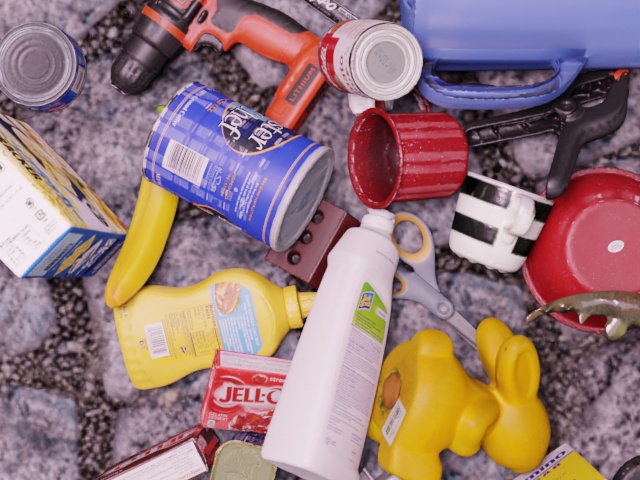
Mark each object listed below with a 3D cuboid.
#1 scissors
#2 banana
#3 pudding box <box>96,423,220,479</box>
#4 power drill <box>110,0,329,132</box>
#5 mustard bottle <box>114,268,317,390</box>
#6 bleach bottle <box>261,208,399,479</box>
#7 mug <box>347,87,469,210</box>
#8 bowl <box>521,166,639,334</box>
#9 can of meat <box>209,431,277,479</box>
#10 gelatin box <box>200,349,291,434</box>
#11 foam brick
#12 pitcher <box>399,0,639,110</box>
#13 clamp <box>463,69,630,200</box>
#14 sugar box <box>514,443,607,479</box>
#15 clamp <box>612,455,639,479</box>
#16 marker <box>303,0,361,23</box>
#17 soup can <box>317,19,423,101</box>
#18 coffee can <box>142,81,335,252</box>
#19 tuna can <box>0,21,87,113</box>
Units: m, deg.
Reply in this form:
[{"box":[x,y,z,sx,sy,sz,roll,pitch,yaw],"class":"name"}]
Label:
[{"box":[0.121,0.045,1.028,0.202,0.016,0.096,28,90,3],"class":"scissors"},{"box":[-0.164,-0.026,1.010,0.037,0.069,0.198,5,75,23],"class":"banana"},{"box":[-0.153,0.214,0.999,0.113,0.090,0.039,-28,89,2],"class":"pudding box"},{"box":[-0.086,-0.178,1.022,0.187,0.057,0.184,36,93,2],"class":"power drill"},{"box":[-0.093,0.078,1.015,0.191,0.058,0.096,-12,97,2],"class":"mustard bottle"},{"box":[0.025,0.092,0.972,0.068,0.102,0.250,6,69,33],"class":"bleach bottle"},{"box":[0.081,-0.089,0.988,0.081,0.093,0.117,-5,82,-28],"class":"mug"},{"box":[0.271,0.009,1.002,0.162,0.055,0.162,0,88,2],"class":"bowl"},{"box":[-0.073,0.233,0.998,0.057,0.084,0.102,13,89,2],"class":"can of meat"},{"box":[-0.063,0.145,1.002,0.089,0.030,0.073,9,119,-13],"class":"gelatin box"},{"box":[-0.007,0.001,1.010,0.053,0.051,0.078,28,89,20],"class":"foam brick"},{"box":[0.194,-0.206,0.975,0.243,0.145,0.149,3,114,0],"class":"pitcher"},{"box":[0.230,-0.103,0.985,0.171,0.039,0.120,-30,55,-12],"class":"clamp"},{"box":[0.207,0.233,0.939,0.093,0.176,0.048,-36,90,1],"class":"sugar box"},{"box":[0.338,0.218,1.003,0.210,0.036,0.164,-32,86,-2],"class":"clamp"},{"box":[0.000,-0.232,1.038,0.121,0.020,0.020,35,90,3],"class":"marker"},{"box":[0.043,-0.160,0.942,0.068,0.102,0.068,-4,103,-15],"class":"soup can"},{"box":[-0.072,-0.066,0.951,0.140,0.102,0.103,28,90,12],"class":"coffee can"},{"box":[-0.274,-0.169,1.042,0.086,0.034,0.086,0,88,3],"class":"tuna can"}]
